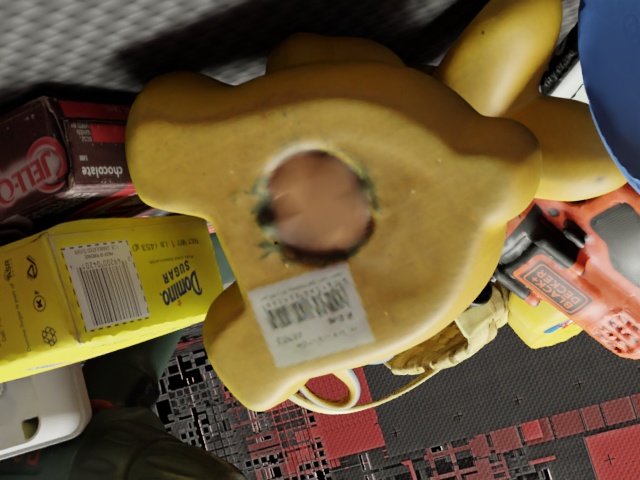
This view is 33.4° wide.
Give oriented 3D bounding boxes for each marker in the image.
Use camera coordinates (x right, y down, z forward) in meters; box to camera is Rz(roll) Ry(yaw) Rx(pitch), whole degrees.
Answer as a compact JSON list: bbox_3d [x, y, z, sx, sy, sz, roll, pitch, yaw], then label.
[{"bbox_3d":[0.098,-0.066,0.430,0.020,0.020,0.121,-12,153,-34],"label":"marker"}]

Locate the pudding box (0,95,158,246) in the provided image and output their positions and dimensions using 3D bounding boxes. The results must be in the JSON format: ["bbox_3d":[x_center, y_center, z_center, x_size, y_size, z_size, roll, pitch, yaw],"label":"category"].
[{"bbox_3d":[-0.110,-0.017,0.407,0.114,0.039,0.089,-18,174,27],"label":"pudding box"}]

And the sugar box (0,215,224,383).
[{"bbox_3d":[-0.134,0.036,0.411,0.176,0.048,0.093,-20,174,27],"label":"sugar box"}]

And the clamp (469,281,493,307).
[{"bbox_3d":[-0.004,0.001,0.675,0.210,0.036,0.164,1,154,17],"label":"clamp"}]

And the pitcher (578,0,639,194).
[{"bbox_3d":[0.212,-0.068,0.346,0.242,0.149,0.145,-11,175,-16],"label":"pitcher"}]

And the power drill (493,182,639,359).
[{"bbox_3d":[0.136,-0.040,0.486,0.188,0.184,0.057,-44,-167,48],"label":"power drill"}]

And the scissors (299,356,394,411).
[{"bbox_3d":[-0.012,0.047,0.781,0.096,0.201,0.016,-30,-150,3],"label":"scissors"}]

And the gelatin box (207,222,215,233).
[{"bbox_3d":[-0.019,-0.029,0.581,0.089,0.030,0.073,-20,173,33],"label":"gelatin box"}]

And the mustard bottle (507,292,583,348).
[{"bbox_3d":[0.176,0.027,0.751,0.096,0.058,0.191,-39,164,1],"label":"mustard bottle"}]
